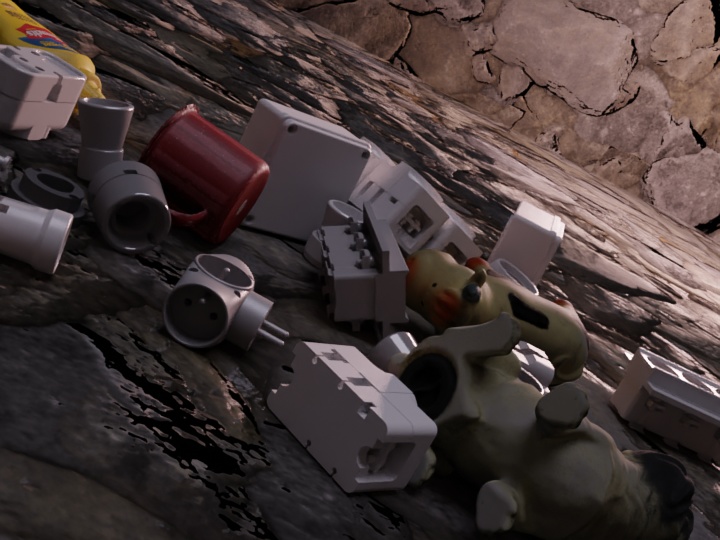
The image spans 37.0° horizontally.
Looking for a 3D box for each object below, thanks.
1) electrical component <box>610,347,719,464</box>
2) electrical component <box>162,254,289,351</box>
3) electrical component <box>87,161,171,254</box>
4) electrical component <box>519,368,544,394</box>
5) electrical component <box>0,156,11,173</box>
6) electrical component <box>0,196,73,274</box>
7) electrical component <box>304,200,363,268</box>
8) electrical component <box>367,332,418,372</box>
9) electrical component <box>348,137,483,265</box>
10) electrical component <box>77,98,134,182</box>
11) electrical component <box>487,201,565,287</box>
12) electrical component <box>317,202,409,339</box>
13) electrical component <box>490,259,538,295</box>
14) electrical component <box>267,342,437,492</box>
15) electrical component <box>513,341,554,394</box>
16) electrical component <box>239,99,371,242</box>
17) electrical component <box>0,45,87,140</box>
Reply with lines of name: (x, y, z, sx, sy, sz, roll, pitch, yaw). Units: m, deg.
electrical component: (0.306, 0.131, 1.023, 0.121, 0.063, 0.078, 25, 16, -15)
electrical component: (-0.084, 0.028, 0.714, 0.079, 0.044, 0.077, 29, 16, -1)
electrical component: (-0.166, -0.044, 0.779, 0.055, 0.055, 0.047, 18, 23, -33)
electrical component: (0.097, 0.098, 0.781, 0.058, 0.057, 0.078, 15, 21, -39)
electrical component: (-0.282, -0.090, 0.747, 0.078, 0.040, 0.040, 26, 16, -9)
electrical component: (-0.208, -0.023, 0.671, 0.046, 0.040, 0.040, 19, 18, -13)
electrical component: (-0.021, -0.029, 0.975, 0.045, 0.055, 0.045, 27, 16, -8)
electrical component: (0.039, 0.081, 0.768, 0.044, 0.044, 0.065, 11, 29, -48)
electrical component: (0.037, -0.062, 1.067, 0.105, 0.060, 0.186, 44, -1, -31)
electrical component: (-0.207, -0.102, 0.864, 0.044, 0.065, 0.044, 9, 15, -2)
electrical component: (0.167, -0.010, 1.139, 0.056, 0.108, 0.109, 28, 16, 6)
electrical component: (0.000, 0.000, 0.894, 0.063, 0.078, 0.121, -3, 22, -6)
electrical component: (0.135, 0.027, 1.045, 0.078, 0.057, 0.058, 24, 24, -43)
electrical component: (-0.003, 0.088, 0.654, 0.056, 0.050, 0.089, 10, 24, -49)
electrical component: (0.114, 0.082, 0.863, 0.057, 0.058, 0.078, 28, 16, -15)
electrical component: (-0.061, -0.088, 0.993, 0.109, 0.108, 0.056, 14, 19, -42)
electrical component: (-0.279, -0.147, 0.890, 0.054, 0.059, 0.095, 33, 16, 12)
